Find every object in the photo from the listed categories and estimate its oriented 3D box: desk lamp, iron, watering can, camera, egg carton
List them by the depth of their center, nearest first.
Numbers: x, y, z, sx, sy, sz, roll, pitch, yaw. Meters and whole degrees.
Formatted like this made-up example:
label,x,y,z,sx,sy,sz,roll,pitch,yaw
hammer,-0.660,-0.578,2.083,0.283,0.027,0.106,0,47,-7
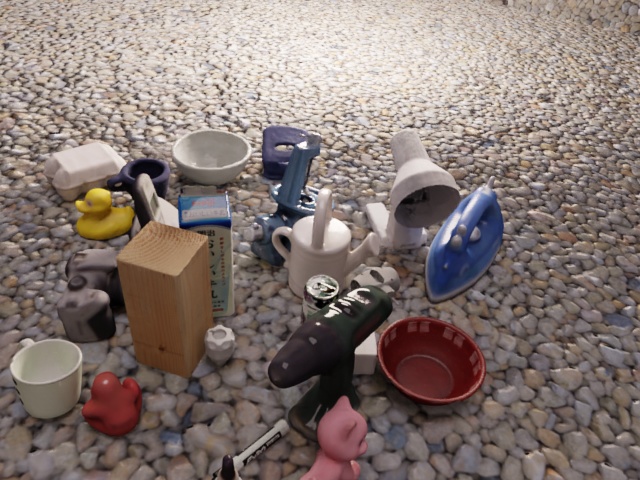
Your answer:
label,x,y,z,sx,sy,sz,roll,pitch,yaw
camera,-0.323,0.074,0.896,0.137,0.101,0.143,1,40,-7
watering can,0.009,0.002,0.955,0.173,0.194,0.100,-2,40,-10
iron,0.266,-0.008,1.045,0.118,0.141,0.259,23,42,19
desk lamp,0.162,-0.081,1.062,0.118,0.214,0.203,-5,41,-13
egg carton,-0.473,-0.141,1.161,0.151,0.069,0.107,-26,49,-33

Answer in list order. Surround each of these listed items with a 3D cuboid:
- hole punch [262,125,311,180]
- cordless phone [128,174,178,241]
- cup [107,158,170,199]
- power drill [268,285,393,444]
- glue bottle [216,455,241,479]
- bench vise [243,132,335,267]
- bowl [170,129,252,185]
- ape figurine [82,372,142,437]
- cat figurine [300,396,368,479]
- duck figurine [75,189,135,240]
label,x,y,z,sx,sy,sz,roll,pitch,yaw
hole punch,-0.074,-0.192,1.261,0.109,0.091,0.101,1,40,-7
cordless phone,-0.280,-0.049,0.984,0.094,0.185,0.147,0,40,-7
cup,-0.344,-0.094,1.101,0.118,0.095,0.091,-20,46,-28
power drill,0.012,0.166,0.745,0.075,0.208,0.230,27,44,24
glue bottle,-0.098,0.283,0.616,0.037,0.173,0.078,4,39,-3
bench vise,-0.043,-0.068,1.013,0.121,0.220,0.208,17,41,13
bowl,-0.229,-0.165,1.220,0.167,0.075,0.167,4,39,-3
ape figurine,-0.272,0.207,0.748,0.078,0.092,0.076,-15,44,-24
cat figurine,0.016,0.262,0.702,0.067,0.118,0.128,23,42,20
duck figurine,-0.397,-0.055,1.054,0.105,0.086,0.077,-8,41,-17
